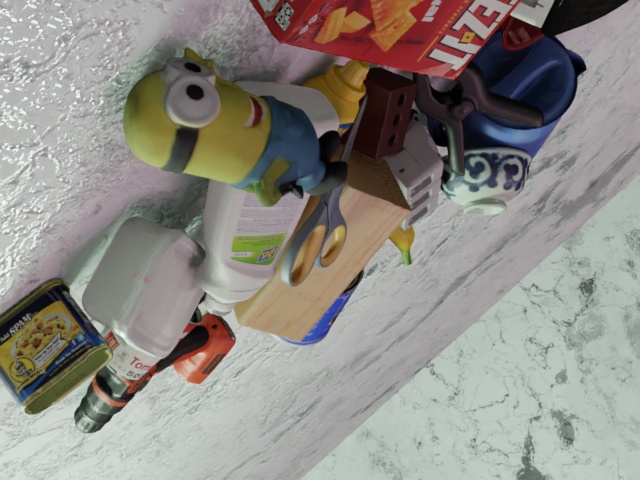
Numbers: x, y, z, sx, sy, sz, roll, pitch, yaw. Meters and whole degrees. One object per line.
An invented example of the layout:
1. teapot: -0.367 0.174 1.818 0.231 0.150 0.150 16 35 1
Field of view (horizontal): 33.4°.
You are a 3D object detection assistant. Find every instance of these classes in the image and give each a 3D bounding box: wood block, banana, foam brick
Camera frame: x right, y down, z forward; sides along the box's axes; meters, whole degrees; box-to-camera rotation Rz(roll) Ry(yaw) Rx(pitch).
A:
1. wood block: -0.008 0.001 1.146 0.090 0.091 0.206 19 123 -34
2. banana: 0.056 -0.021 1.360 0.197 0.069 0.037 17 169 -35
3. foam brick: 0.059 -0.131 1.095 0.052 0.051 0.078 -23 132 -49

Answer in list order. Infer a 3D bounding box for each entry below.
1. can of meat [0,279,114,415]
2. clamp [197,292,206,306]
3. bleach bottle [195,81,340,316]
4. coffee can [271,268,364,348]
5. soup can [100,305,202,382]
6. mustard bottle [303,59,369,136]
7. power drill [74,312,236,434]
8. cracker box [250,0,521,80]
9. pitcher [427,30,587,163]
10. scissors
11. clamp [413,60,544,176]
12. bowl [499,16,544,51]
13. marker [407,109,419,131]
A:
1. can of meat: -0.256 0.101 0.994 0.102 0.084 0.057 -38 163 -8
2. clamp: -0.090 0.021 1.238 0.164 0.036 0.210 -17 150 -40
3. bleach bottle: -0.068 -0.026 0.993 0.102 0.068 0.251 0 132 -29
4. coffee can: -0.012 0.065 1.409 0.102 0.103 0.140 -29 160 -34
5. soup can: -0.188 0.098 1.168 0.102 0.068 0.068 -43 164 13
6. mustard bottle: -0.015 -0.102 1.041 0.192 0.058 0.096 -50 162 29
7. power drill: -0.202 0.160 1.319 0.185 0.057 0.187 -49 162 27
8. cracker box: 0.074 -0.214 0.829 0.213 0.072 0.164 3 138 -45
9. pitcher: 0.222 -0.155 1.336 0.145 0.149 0.243 -63 172 -14
10. scissors: 0.020 -0.044 1.029 0.096 0.016 0.202 2 118 -62
11. clamp: 0.151 -0.143 1.175 0.120 0.171 0.039 -45 -153 23
12. bowl: 0.240 -0.280 1.144 0.162 0.055 0.162 -36 164 -13
13. marker: 0.068 -0.100 1.193 0.121 0.020 0.020 -48 162 25
